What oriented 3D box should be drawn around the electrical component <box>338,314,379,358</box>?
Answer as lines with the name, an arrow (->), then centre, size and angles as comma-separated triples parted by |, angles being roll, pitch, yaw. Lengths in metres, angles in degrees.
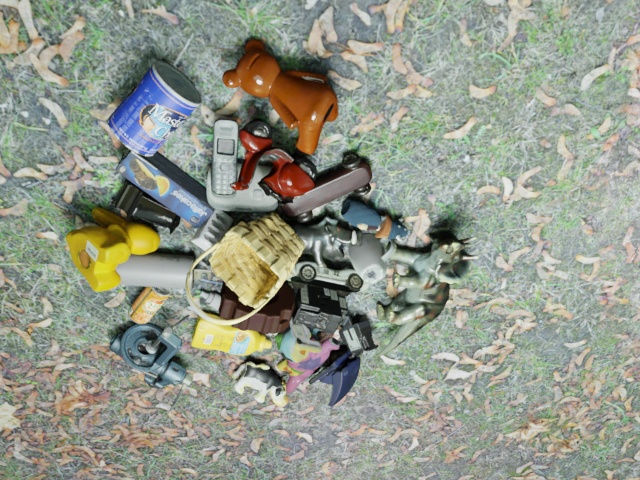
electrical component -> 0.086, 0.226, 1.330 | 0.048, 0.119, 0.075 | -8, 159, -48

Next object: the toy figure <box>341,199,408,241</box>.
toy figure -> 0.120, -0.041, 1.166 | 0.154, 0.058, 0.064 | 25, 82, -20

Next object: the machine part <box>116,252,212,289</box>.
machine part -> -0.361, 0.065, 1.179 | 0.243, 0.079, 0.079 | 5, 122, -8

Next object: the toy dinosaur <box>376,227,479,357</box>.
toy dinosaur -> 0.243, 0.122, 1.259 | 0.192, 0.131, 0.404 | 2, 129, -6

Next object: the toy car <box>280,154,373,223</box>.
toy car -> 0.012, -0.107, 1.117 | 0.202, 0.053, 0.089 | -25, 131, 6

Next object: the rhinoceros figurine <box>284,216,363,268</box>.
rhinoceros figurine -> -0.002, -0.004, 1.176 | 0.190, 0.073, 0.112 | 6, 109, -4

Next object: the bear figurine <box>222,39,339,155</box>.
bear figurine -> -0.070, -0.264, 0.984 | 0.196, 0.120, 0.132 | 27, 165, 7

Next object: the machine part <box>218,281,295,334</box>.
machine part -> -0.139, 0.133, 1.192 | 0.179, 0.179, 0.056 | 11, 121, -13

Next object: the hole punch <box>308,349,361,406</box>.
hole punch -> 0.051, 0.345, 1.359 | 0.092, 0.142, 0.115 | 50, 120, 15

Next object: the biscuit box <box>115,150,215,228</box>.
biscuit box -> -0.303, -0.110, 1.078 | 0.202, 0.063, 0.059 | 38, 114, -25

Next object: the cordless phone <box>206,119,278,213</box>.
cordless phone -> -0.148, -0.147, 1.060 | 0.147, 0.089, 0.184 | 3, 119, -7

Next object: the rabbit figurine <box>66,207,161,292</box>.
rabbit figurine -> -0.418, 0.010, 1.106 | 0.163, 0.173, 0.121 | 33, 124, 26

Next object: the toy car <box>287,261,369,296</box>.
toy car -> 0.015, 0.086, 1.226 | 0.202, 0.056, 0.073 | 12, 157, -18

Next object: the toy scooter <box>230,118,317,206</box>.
toy scooter -> -0.096, -0.126, 1.013 | 0.183, 0.075, 0.135 | 39, 75, -28

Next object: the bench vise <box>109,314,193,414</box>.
bench vise -> -0.381, 0.272, 1.274 | 0.223, 0.129, 0.240 | 42, 133, -5

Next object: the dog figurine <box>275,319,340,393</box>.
dog figurine -> -0.059, 0.287, 1.328 | 0.191, 0.109, 0.219 | 6, 131, -40

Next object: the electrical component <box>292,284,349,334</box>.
electrical component -> 0.001, 0.155, 1.251 | 0.134, 0.115, 0.058 | 16, 122, -13

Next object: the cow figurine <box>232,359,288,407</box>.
cow figurine -> -0.139, 0.372, 1.411 | 0.167, 0.068, 0.098 | 31, 109, -24

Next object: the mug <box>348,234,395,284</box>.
mug -> 0.121, 0.042, 1.193 | 0.110, 0.107, 0.080 | -28, 123, 15

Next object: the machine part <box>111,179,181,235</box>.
machine part -> -0.354, -0.067, 1.117 | 0.139, 0.039, 0.084 | 31, 110, -21
